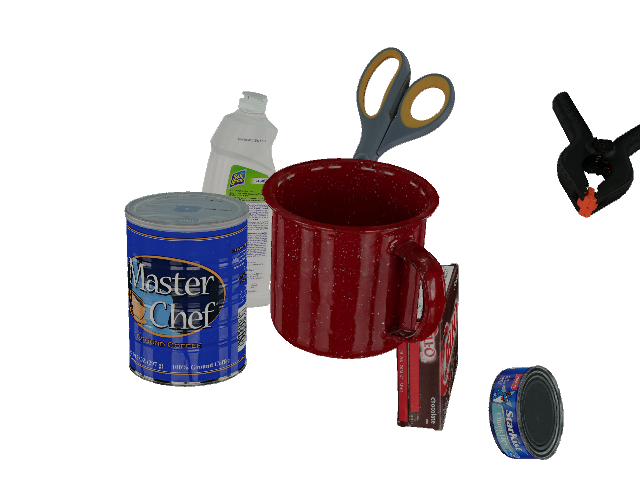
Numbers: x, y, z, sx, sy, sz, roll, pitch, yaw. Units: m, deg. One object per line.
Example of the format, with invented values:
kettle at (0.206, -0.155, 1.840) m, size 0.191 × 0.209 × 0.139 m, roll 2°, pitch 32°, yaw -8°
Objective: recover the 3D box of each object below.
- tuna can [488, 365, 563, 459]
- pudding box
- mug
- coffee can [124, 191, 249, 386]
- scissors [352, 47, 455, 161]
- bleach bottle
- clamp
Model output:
tuna can at (0.191, 0.160, 0.989) m, size 0.034 × 0.086 × 0.085 m, roll -9°, pitch -6°, yaw 38°
pudding box at (0.083, 0.077, 0.813) m, size 0.039 × 0.090 × 0.113 m, roll 3°, pitch 21°, yaw 11°
mug at (0.022, 0.014, 0.569) m, size 0.093 × 0.081 × 0.117 m, roll -20°, pitch 34°, yaw -38°
coffee can at (-0.112, 0.039, 0.904) m, size 0.103 × 0.140 × 0.103 m, roll 2°, pitch 17°, yaw -1°
scissors at (0.056, -0.070, 0.919) m, size 0.096 × 0.202 × 0.016 m, roll 9°, pitch -11°, yaw 21°
bleach bottle at (-0.089, -0.047, 1.242) m, size 0.102 × 0.251 × 0.068 m, roll -1°, pitch 21°, yaw -33°
clamp at (0.288, -0.097, 1.140) m, size 0.120 × 0.039 × 0.171 m, roll 19°, pitch 47°, yaw 19°
